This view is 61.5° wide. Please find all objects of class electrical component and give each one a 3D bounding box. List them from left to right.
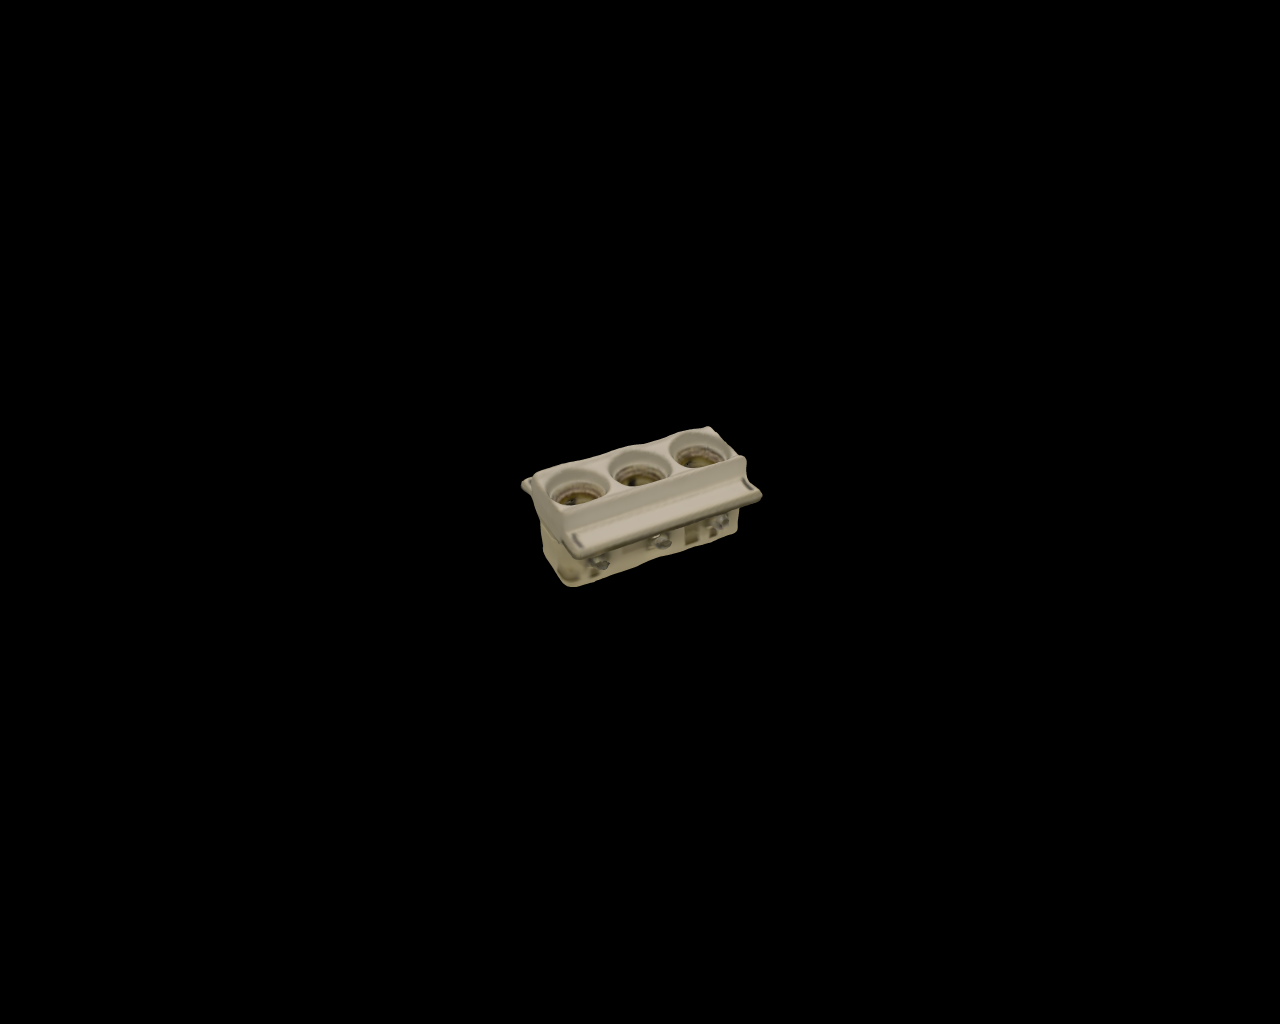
[{"bbox_3d":[0.001,-0.003,0.650,0.121,0.063,0.079,-17,40,-22],"label":"electrical component"}]
